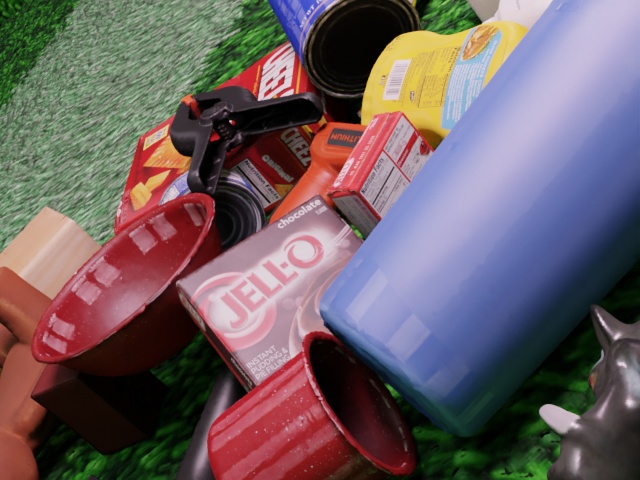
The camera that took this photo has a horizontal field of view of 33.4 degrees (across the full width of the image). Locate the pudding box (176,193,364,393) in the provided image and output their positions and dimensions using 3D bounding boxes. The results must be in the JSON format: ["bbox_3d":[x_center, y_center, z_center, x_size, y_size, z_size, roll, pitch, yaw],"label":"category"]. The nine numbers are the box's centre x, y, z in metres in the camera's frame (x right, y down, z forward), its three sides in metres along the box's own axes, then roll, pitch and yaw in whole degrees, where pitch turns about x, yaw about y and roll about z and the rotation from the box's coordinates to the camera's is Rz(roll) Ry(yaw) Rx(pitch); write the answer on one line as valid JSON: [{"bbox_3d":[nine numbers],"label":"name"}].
[{"bbox_3d":[-0.018,0.036,0.659,0.113,0.039,0.090,-32,62,-19],"label":"pudding box"}]

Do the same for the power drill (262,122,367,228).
[{"bbox_3d":[-0.005,0.001,0.767,0.187,0.057,0.185,-50,32,-16],"label":"power drill"}]

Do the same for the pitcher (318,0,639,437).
[{"bbox_3d":[0.111,-0.019,0.580,0.145,0.149,0.243,39,85,27],"label":"pitcher"}]

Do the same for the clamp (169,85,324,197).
[{"bbox_3d":[-0.082,-0.084,0.856,0.120,0.039,0.172,-35,25,-21],"label":"clamp"}]

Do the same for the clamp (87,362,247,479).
[{"bbox_3d":[-0.082,0.164,0.652,0.165,0.036,0.210,-47,28,11],"label":"clamp"}]

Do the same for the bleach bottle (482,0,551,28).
[{"bbox_3d":[0.221,-0.204,0.758,0.251,0.068,0.102,-28,29,31],"label":"bleach bottle"}]

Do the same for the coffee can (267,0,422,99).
[{"bbox_3d":[0.013,-0.202,0.904,0.103,0.102,0.140,-36,46,12],"label":"coffee can"}]

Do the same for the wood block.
[{"bbox_3d":[-0.282,0.078,0.987,0.206,0.090,0.091,-49,29,-13],"label":"wood block"}]

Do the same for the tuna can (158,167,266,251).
[{"bbox_3d":[-0.087,-0.015,0.867,0.086,0.086,0.034,-42,29,1],"label":"tuna can"}]

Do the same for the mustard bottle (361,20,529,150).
[{"bbox_3d":[0.111,-0.107,0.762,0.192,0.058,0.096,5,73,54],"label":"mustard bottle"}]

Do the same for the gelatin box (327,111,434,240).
[{"bbox_3d":[0.053,-0.028,0.698,0.030,0.089,0.073,-8,43,48],"label":"gelatin box"}]

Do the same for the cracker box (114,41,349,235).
[{"bbox_3d":[-0.079,-0.082,0.966,0.214,0.072,0.164,-30,31,23],"label":"cracker box"}]

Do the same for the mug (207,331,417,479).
[{"bbox_3d":[-0.006,0.107,0.594,0.082,0.093,0.117,-39,10,17],"label":"mug"}]

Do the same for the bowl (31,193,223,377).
[{"bbox_3d":[-0.121,0.041,0.738,0.162,0.055,0.162,-32,25,16],"label":"bowl"}]

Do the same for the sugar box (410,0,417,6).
[{"bbox_3d":[0.056,-0.256,1.006,0.094,0.048,0.176,-1,67,51],"label":"sugar box"}]

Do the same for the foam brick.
[{"bbox_3d":[-0.163,0.113,0.794,0.051,0.078,0.053,-26,31,31],"label":"foam brick"}]

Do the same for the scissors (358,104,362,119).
[{"bbox_3d":[0.114,-0.164,0.889,0.202,0.016,0.096,-34,29,16],"label":"scissors"}]
